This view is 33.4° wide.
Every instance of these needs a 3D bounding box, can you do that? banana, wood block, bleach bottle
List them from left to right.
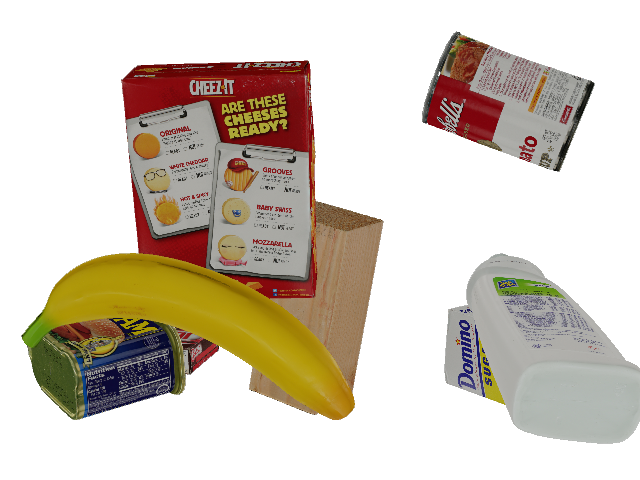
[{"bbox_3d":[-0.071,0.047,0.609,0.198,0.070,0.037,13,24,8],"label":"banana"},{"bbox_3d":[-0.006,0.070,1.169,0.090,0.206,0.090,17,17,26],"label":"wood block"},{"bbox_3d":[0.182,0.072,0.890,0.102,0.068,0.251,7,21,-5],"label":"bleach bottle"}]

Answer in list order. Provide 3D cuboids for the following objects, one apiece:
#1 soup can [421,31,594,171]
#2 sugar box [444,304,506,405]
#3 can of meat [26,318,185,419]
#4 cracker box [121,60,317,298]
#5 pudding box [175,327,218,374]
[{"bbox_3d":[0.130,-0.096,0.743,0.102,0.068,0.068,22,4,11],"label":"soup can"},{"bbox_3d":[0.216,0.136,1.187,0.048,0.093,0.177,-9,15,-43],"label":"sugar box"},{"bbox_3d":[-0.162,0.087,0.797,0.083,0.057,0.102,-13,21,-32],"label":"can of meat"},{"bbox_3d":[-0.087,-0.054,0.982,0.164,0.214,0.072,-1,22,3],"label":"cracker box"},{"bbox_3d":[-0.191,0.127,1.297,0.114,0.039,0.090,2,13,17],"label":"pudding box"}]
